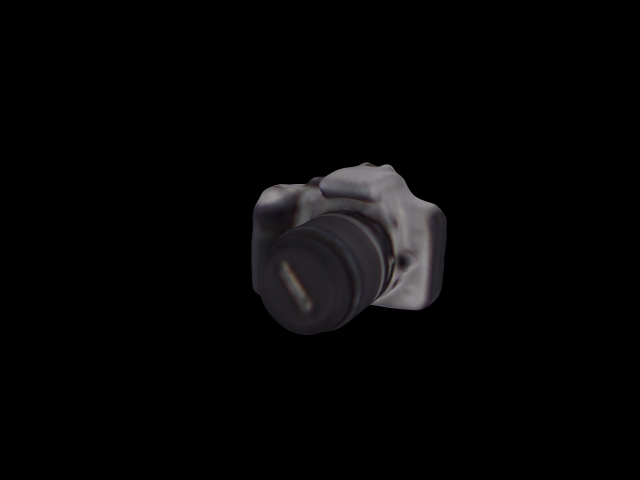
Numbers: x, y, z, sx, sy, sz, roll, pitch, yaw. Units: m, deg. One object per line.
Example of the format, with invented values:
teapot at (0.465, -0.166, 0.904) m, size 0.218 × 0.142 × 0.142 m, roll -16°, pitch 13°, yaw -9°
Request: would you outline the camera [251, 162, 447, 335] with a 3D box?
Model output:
camera at (0.004, 0.001, 0.400) m, size 0.142 × 0.101 × 0.137 m, roll 8°, pitch 18°, yaw 27°
